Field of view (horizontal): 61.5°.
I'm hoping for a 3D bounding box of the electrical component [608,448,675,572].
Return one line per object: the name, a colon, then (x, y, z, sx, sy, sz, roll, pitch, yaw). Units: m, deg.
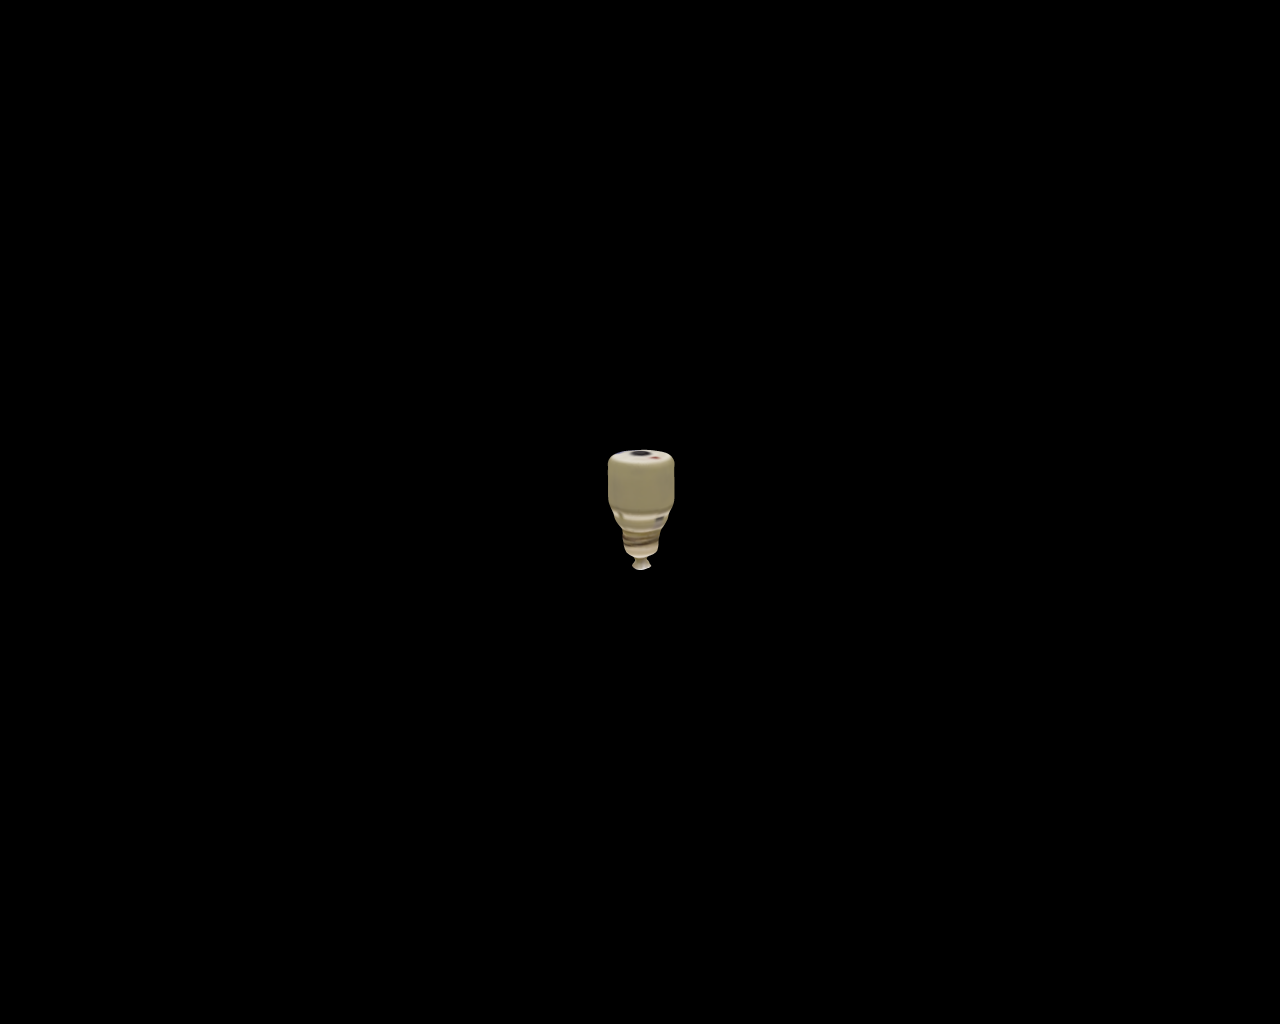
electrical component: (0.001, -0.003, 0.650, 0.040, 0.078, 0.040, 0, 16, 0)
